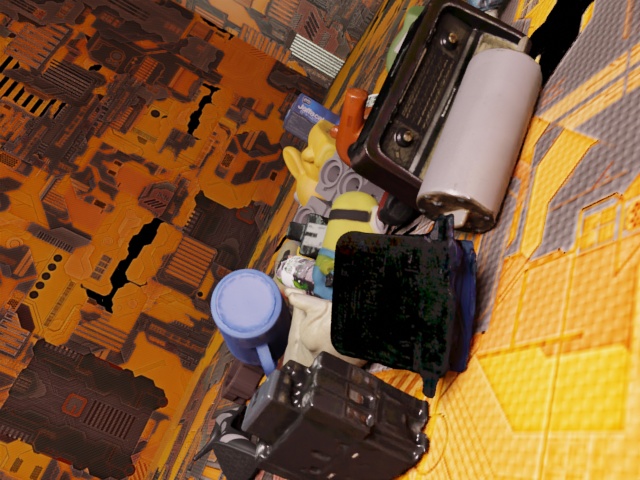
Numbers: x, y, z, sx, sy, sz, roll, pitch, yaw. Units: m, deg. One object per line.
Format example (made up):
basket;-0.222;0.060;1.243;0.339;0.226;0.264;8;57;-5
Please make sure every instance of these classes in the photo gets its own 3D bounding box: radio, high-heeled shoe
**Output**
radio;0.135;-0.155;0.618;0.229;0.131;0.073;-65;8;-12
high-heeled shoe;-0.121;0.328;0.904;0.145;0.086;0.249;-32;7;-40

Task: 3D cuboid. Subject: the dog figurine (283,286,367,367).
dog figurine;0.001;0.162;0.627;0.172;0.121;0.190;170;113;-81

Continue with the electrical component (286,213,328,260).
electrical component;-0.002;-0.003;0.869;0.119;0.047;0.074;5;80;50

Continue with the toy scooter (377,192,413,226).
toy scooter;0.122;-0.109;0.736;0.135;0.075;0.183;-104;39;-80

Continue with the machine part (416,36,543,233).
machine part;0.156;-0.096;0.522;0.243;0.079;0.079;-67;11;-16

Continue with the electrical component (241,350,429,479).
electrical component;0.006;0.158;0.451;0.114;0.134;0.058;-58;10;35

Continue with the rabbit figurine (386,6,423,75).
rabbit figurine;0.181;-0.288;0.878;0.170;0.121;0.159;-46;-14;-52

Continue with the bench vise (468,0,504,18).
bench vise;0.169;-0.398;0.753;0.129;0.241;0.223;-101;-2;-62

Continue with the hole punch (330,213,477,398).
hole punch;0.081;0.049;0.458;0.116;0.092;0.142;6;90;40

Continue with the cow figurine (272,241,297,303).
cow figurine;-0.062;0.067;1.171;0.195;0.085;0.127;-77;12;-57

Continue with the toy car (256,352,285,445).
toy car;-0.047;0.218;0.794;0.089;0.053;0.202;-58;12;42

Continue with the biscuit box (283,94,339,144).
biscuit box;0.025;-0.219;1.119;0.063;0.202;0.059;-47;16;53

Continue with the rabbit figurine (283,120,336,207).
rabbit figurine;-0.006;-0.137;1.049;0.163;0.122;0.173;42;126;35

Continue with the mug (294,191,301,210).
mug;0.000;-0.088;1.208;0.107;0.109;0.080;-54;-3;-36

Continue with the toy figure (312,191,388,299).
toy figure;0.036;0.017;0.777;0.180;0.089;0.082;-64;9;-4

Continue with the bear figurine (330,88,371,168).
bear figurine;0.095;-0.190;0.876;0.131;0.120;0.196;-66;-5;36

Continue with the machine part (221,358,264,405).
machine part;-0.152;0.267;1.166;0.179;0.056;0.179;-59;10;16
